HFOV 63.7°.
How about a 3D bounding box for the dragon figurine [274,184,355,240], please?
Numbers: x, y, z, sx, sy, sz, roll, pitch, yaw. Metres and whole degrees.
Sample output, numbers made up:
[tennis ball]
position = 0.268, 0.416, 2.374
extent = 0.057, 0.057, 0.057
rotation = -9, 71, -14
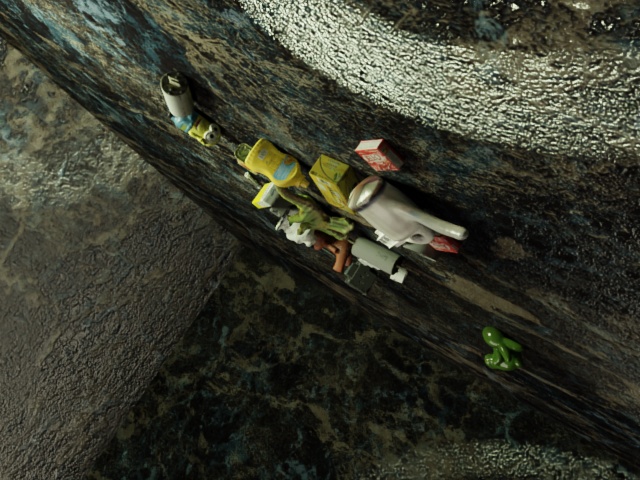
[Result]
[dragon figurine]
position = 0.005, -0.089, 1.768
extent = 0.243, 0.124, 0.404
rotation = 10, 163, 20

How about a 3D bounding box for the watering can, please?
[watering can]
position = 0.191, -0.065, 1.219
extent = 0.223, 0.105, 0.347
rotation = 37, 169, -13

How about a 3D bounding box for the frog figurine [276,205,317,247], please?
[frog figurine]
position = -0.073, -0.055, 1.965
extent = 0.159, 0.137, 0.123
rotation = 32, -177, -9
